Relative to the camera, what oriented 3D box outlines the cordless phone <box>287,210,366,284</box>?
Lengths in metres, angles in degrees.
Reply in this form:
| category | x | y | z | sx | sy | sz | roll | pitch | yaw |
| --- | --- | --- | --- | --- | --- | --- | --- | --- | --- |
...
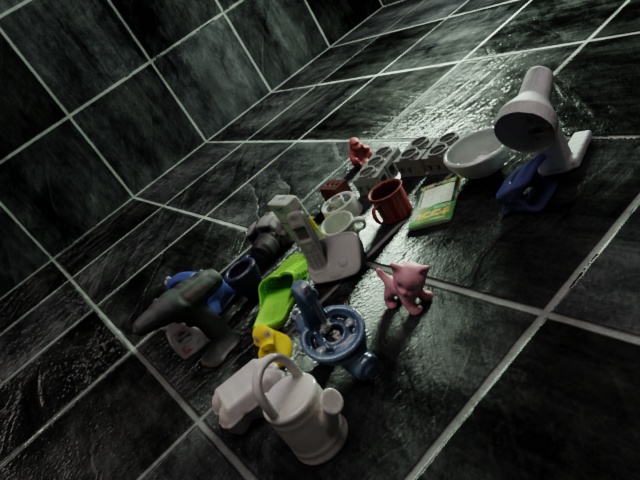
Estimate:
| category | x | y | z | sx | sy | sz | roll | pitch | yaw |
| --- | --- | --- | --- | --- | --- | --- | --- | --- | --- |
| cordless phone | 0.012 | 0.005 | 1.307 | 0.147 | 0.185 | 0.094 | -17 | 30 | 28 |

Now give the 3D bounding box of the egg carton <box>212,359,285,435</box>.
| category | x | y | z | sx | sy | sz | roll | pitch | yaw |
| --- | --- | --- | --- | --- | --- | --- | --- | --- | --- |
| egg carton | -0.134 | 0.296 | 1.097 | 0.150 | 0.069 | 0.107 | -39 | 27 | -13 |

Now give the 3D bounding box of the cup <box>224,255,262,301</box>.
| category | x | y | z | sx | sy | sz | roll | pitch | yaw |
| --- | --- | --- | --- | --- | --- | --- | --- | --- | --- |
| cup | -0.181 | 0.099 | 1.459 | 0.091 | 0.095 | 0.118 | -22 | 28 | 20 |

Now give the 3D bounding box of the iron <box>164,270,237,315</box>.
| category | x | y | z | sx | sy | sz | roll | pitch | yaw |
| --- | --- | --- | --- | --- | --- | --- | --- | --- | --- |
| iron | -0.342 | 0.138 | 1.518 | 0.257 | 0.142 | 0.119 | -8 | 36 | 41 |

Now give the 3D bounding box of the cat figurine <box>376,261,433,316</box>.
| category | x | y | z | sx | sy | sz | roll | pitch | yaw |
| --- | --- | --- | --- | --- | --- | --- | --- | --- | --- |
| cat figurine | 0.159 | 0.079 | 1.094 | 0.067 | 0.118 | 0.127 | -46 | 29 | -25 |

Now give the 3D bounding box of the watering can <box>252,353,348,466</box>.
| category | x | y | z | sx | sy | sz | roll | pitch | yaw |
| --- | --- | --- | --- | --- | --- | --- | --- | --- | --- |
| watering can | -0.035 | 0.258 | 0.910 | 0.172 | 0.194 | 0.101 | -21 | 28 | 22 |

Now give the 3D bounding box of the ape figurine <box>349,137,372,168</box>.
| category | x | y | z | sx | sy | sz | roll | pitch | yaw |
| --- | --- | --- | --- | --- | --- | --- | --- | --- | --- |
| ape figurine | 0.119 | -0.276 | 1.782 | 0.078 | 0.092 | 0.076 | -34 | 26 | -3 |

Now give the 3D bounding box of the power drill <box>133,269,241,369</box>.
| category | x | y | z | sx | sy | sz | roll | pitch | yaw |
| --- | --- | --- | --- | --- | --- | --- | --- | --- | --- |
| power drill | -0.281 | 0.186 | 1.290 | 0.075 | 0.209 | 0.230 | -3 | 38 | 45 |

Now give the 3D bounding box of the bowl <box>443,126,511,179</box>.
| category | x | y | z | sx | sy | sz | roll | pitch | yaw |
| --- | --- | --- | --- | --- | --- | --- | --- | --- | --- |
| bowl | 0.385 | -0.196 | 1.369 | 0.167 | 0.075 | 0.167 | -25 | 27 | 14 |

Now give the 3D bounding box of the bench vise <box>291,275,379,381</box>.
| category | x | y | z | sx | sy | sz | roll | pitch | yaw |
| --- | --- | --- | --- | --- | --- | --- | --- | --- | --- |
| bench vise | -0.012 | 0.154 | 1.036 | 0.206 | 0.220 | 0.122 | -4 | 38 | 45 |

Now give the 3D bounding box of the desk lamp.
| category | x | y | z | sx | sy | sz | roll | pitch | yaw |
| --- | --- | --- | --- | --- | --- | --- | --- | --- | --- |
| desk lamp | 0.464 | -0.239 | 1.197 | 0.117 | 0.214 | 0.203 | -4 | 38 | 44 |

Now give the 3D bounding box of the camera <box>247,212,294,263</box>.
| category | x | y | z | sx | sy | sz | roll | pitch | yaw |
| --- | --- | --- | --- | --- | --- | --- | --- | --- | --- |
| camera | -0.154 | -0.006 | 1.605 | 0.142 | 0.101 | 0.137 | -10 | 34 | 38 |

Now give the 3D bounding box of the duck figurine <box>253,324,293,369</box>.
| category | x | y | z | sx | sy | sz | roll | pitch | yaw |
| --- | --- | --- | --- | --- | --- | --- | --- | --- | --- |
| duck figurine | -0.108 | 0.211 | 1.196 | 0.077 | 0.086 | 0.104 | -31 | 26 | 2 |

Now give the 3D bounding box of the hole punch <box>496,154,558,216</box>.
| category | x | y | z | sx | sy | sz | roll | pitch | yaw |
| --- | --- | --- | --- | --- | --- | --- | --- | --- | --- |
| hole punch | 0.415 | -0.115 | 1.176 | 0.100 | 0.091 | 0.109 | 1 | 42 | 49 |

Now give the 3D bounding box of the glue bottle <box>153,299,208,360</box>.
| category | x | y | z | sx | sy | sz | roll | pitch | yaw |
| --- | --- | --- | --- | --- | --- | --- | --- | --- | --- |
| glue bottle | -0.345 | 0.205 | 1.368 | 0.078 | 0.173 | 0.037 | -39 | 27 | -13 |
